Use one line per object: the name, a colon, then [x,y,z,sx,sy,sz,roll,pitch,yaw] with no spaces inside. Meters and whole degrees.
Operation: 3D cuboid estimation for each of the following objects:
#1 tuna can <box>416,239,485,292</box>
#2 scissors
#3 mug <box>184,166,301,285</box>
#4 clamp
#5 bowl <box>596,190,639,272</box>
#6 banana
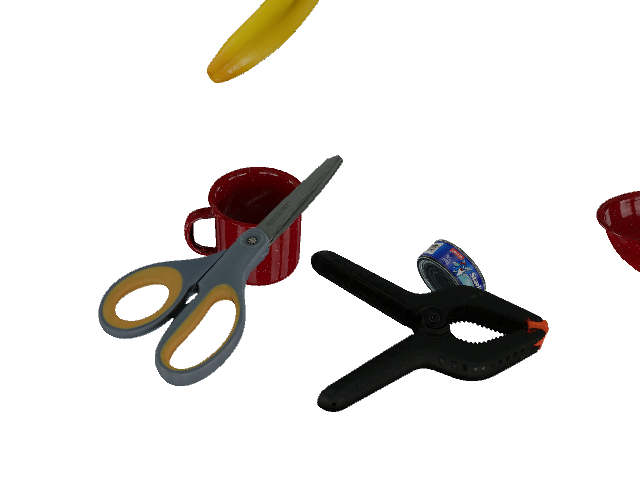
tuna can: [0.157,0.042,1.291,0.033,0.086,0.086,-40,15,-19]
scissors: [-0.062,0.005,0.654,0.096,0.016,0.201,12,48,15]
mug: [-0.072,-0.010,1.020,0.117,0.081,0.093,-7,41,-11]
clamp: [0.089,0.085,0.910,0.210,0.164,0.036,8,-42,-1]
bowl: [0.367,-0.002,1.102,0.162,0.055,0.162,-4,23,1]
banana: [-0.033,-0.200,0.903,0.070,0.197,0.037,-17,-55,37]
